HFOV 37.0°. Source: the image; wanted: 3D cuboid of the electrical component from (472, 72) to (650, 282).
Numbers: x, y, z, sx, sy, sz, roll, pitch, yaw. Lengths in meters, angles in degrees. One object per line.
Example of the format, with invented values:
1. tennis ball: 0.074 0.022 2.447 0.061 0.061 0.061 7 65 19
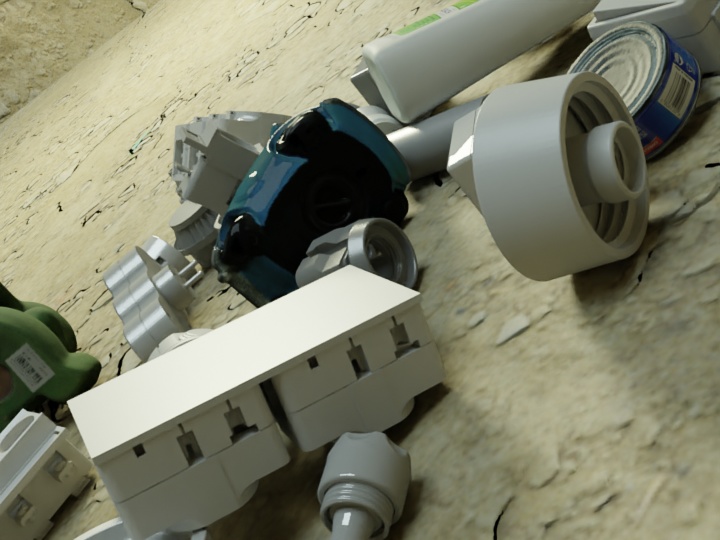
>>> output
1. electrical component: 0.114 -0.051 0.563 0.060 0.108 0.108 -11 36 38

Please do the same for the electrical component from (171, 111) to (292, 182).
1. electrical component: -0.109 -0.109 0.986 0.150 0.089 0.061 -170 83 -64

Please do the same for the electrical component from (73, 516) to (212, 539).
1. electrical component: -0.118 0.177 0.553 0.108 0.060 0.108 -19 16 6

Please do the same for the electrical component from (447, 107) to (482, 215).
1. electrical component: 0.103 -0.083 0.703 0.077 0.047 0.065 -28 26 27

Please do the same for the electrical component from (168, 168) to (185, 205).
1. electrical component: -0.171 -0.080 1.095 0.035 0.061 0.035 -33 24 17

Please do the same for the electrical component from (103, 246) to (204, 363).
1. electrical component: -0.160 0.021 0.887 0.074 0.052 0.138 -40 38 2

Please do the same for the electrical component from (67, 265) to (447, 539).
1. electrical component: -0.057 0.070 0.598 0.186 0.060 0.105 -26 17 -16

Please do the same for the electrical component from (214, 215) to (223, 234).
1. electrical component: -0.082 -0.034 0.886 0.050 0.055 0.089 -30 26 24

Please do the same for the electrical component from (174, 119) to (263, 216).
1. electrical component: -0.109 -0.078 0.846 0.063 0.081 0.042 -61 21 11

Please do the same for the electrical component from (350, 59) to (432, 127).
1. electrical component: 0.045 -0.162 0.907 0.077 0.065 0.047 -20 31 40

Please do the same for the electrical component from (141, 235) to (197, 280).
1. electrical component: -0.184 0.004 0.979 0.047 0.055 0.055 -52 26 -16

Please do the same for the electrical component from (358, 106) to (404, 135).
1. electrical component: 0.013 -0.108 0.887 0.045 0.045 0.055 -40 24 3

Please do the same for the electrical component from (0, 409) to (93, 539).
1. electrical component: -0.259 0.170 0.788 0.079 0.063 0.121 -4 43 55

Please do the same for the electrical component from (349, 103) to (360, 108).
1. electrical component: -0.016 -0.112 0.941 0.048 0.048 0.062 -14 42 46

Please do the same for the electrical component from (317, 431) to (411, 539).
1. electrical component: 0.000 0.113 0.522 0.043 0.043 0.062 -24 30 33

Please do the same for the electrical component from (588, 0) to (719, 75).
1. electrical component: 0.201 -0.161 0.675 0.061 0.061 0.096 -51 26 -23

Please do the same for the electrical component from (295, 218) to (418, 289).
1. electrical component: 0.000 0.000 0.703 0.057 0.058 0.078 -25 28 39

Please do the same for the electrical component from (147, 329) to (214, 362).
1. electrical component: -0.100 0.077 0.692 0.080 0.080 0.051 -43 18 -6
